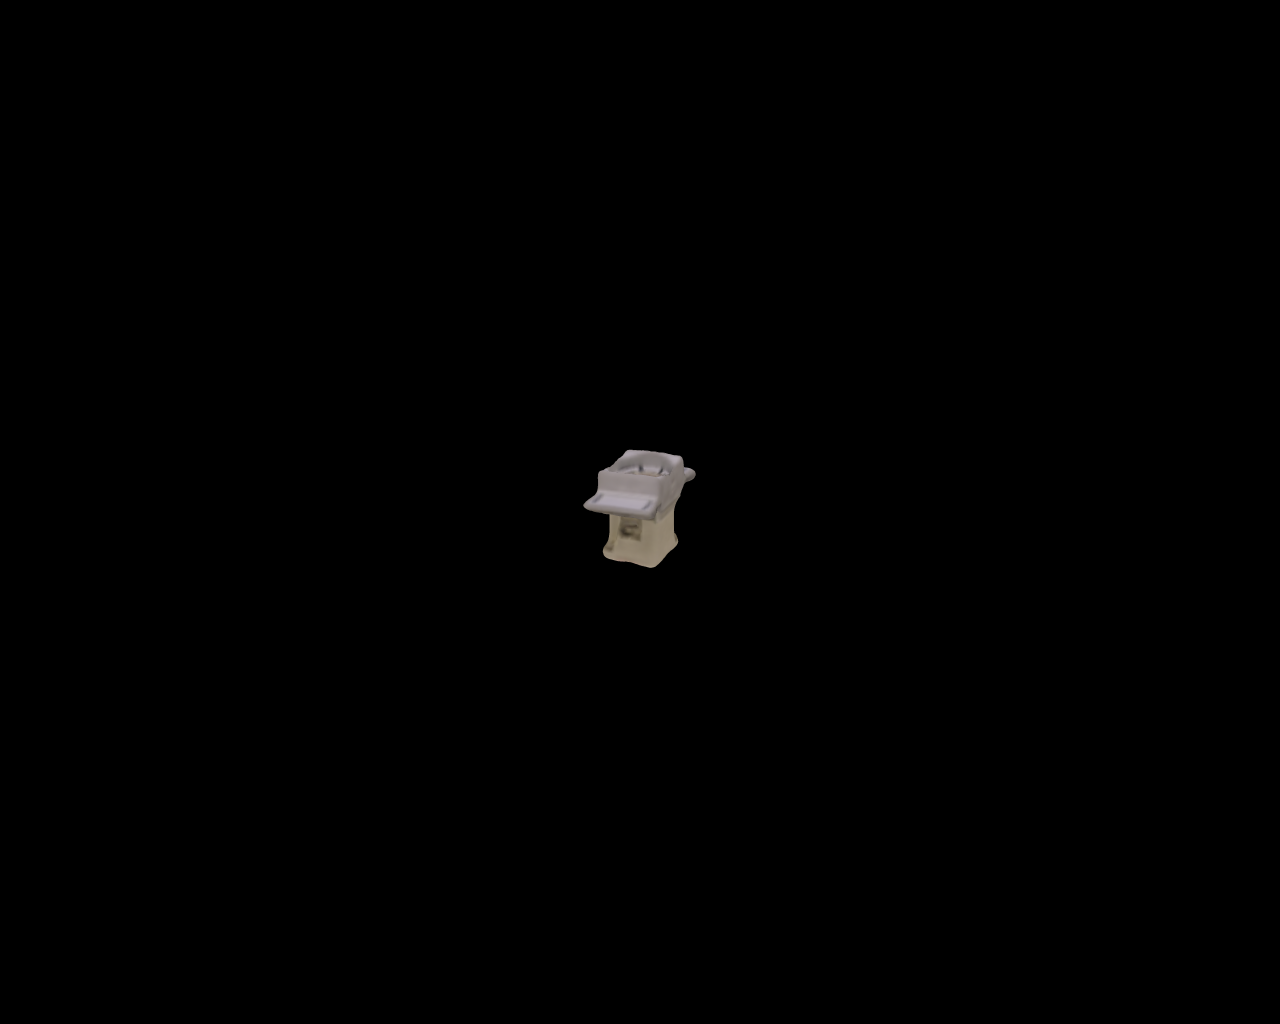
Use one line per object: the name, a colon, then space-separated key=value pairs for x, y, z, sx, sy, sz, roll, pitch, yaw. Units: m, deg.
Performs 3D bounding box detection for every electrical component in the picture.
electrical component: x=0.001 y=-0.003 z=0.650 sx=0.042 sy=0.063 sz=0.081 roll=10 pitch=24 yaw=22
